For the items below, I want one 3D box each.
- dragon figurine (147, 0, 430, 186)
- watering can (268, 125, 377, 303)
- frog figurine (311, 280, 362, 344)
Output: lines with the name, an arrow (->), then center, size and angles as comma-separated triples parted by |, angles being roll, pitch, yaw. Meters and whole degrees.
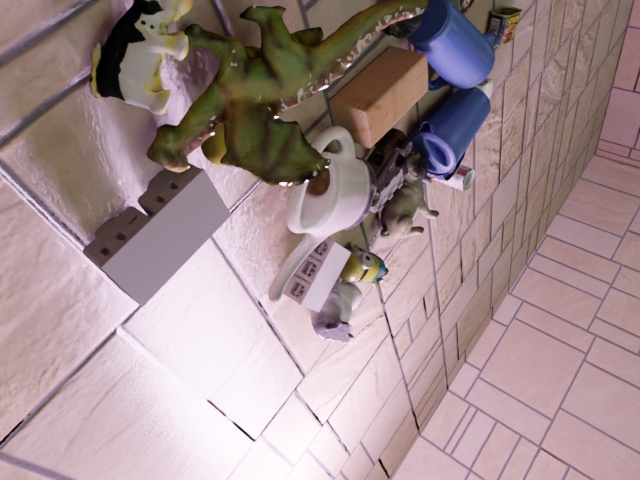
dragon figurine -> -0.043, -0.180, 0.668 | 0.121, 0.409, 0.246 | 51, 30, -72
watering can -> 0.003, -0.051, 1.004 | 0.225, 0.105, 0.344 | -3, 115, -56
frog figurine -> 0.039, 0.157, 1.244 | 0.135, 0.122, 0.163 | 54, 31, -47
